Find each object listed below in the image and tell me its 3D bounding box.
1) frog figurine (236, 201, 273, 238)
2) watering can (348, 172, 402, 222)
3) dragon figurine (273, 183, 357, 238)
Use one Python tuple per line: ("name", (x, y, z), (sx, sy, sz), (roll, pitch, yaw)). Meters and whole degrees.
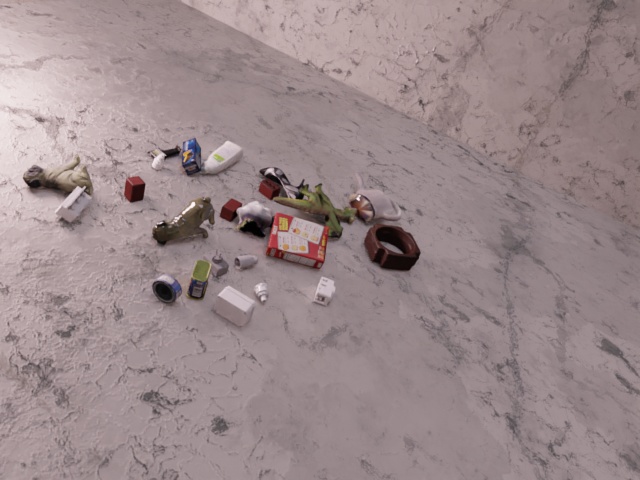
("frog figurine", (-0.248, -0.104, 1.976), (0.137, 0.119, 0.163), (2, 46, 6))
("watering can", (0.218, -0.191, 2.349), (0.226, 0.102, 0.353), (-15, 49, -41))
("dragon figurine", (0.006, -0.107, 2.121), (0.413, 0.120, 0.246), (-15, 57, -48))
